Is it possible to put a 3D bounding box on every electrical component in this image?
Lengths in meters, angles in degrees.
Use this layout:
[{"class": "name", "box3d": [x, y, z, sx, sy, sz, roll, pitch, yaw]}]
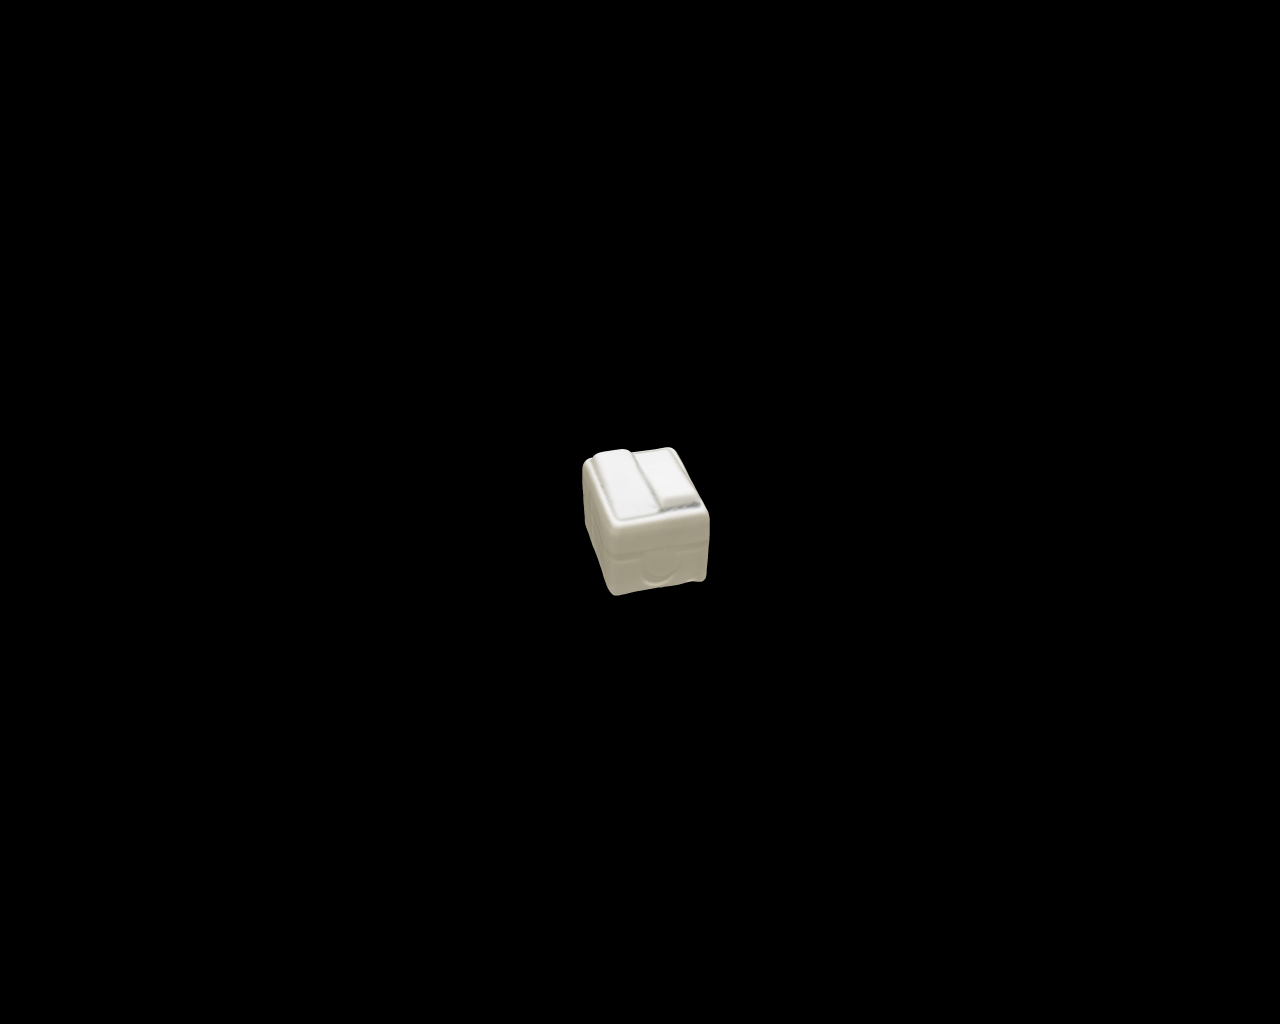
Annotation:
[{"class": "electrical component", "box3d": [0.001, -0.003, 0.650, 0.062, 0.061, 0.096, -8, 36, -11]}]
